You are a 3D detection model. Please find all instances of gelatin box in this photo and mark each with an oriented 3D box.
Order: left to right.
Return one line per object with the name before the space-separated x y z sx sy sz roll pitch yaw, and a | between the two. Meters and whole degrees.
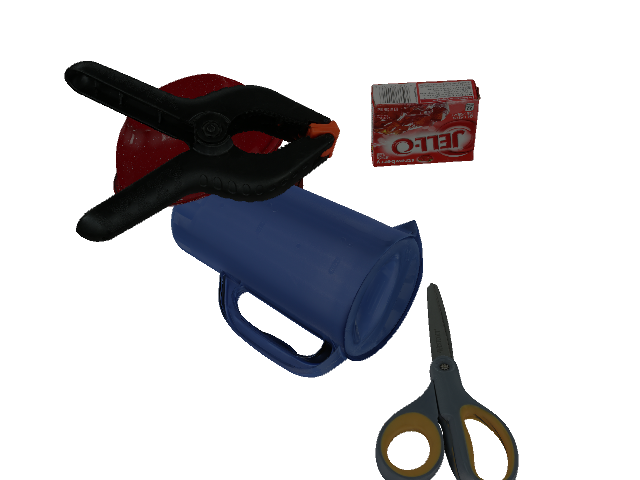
gelatin box | 0.088 -0.098 0.905 0.089 0.030 0.073 -3 -40 0

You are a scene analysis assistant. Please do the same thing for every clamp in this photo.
clamp | -0.077 -0.068 0.660 0.171 0.120 0.039 -11 -17 -20

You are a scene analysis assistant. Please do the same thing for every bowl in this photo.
bowl | -0.112 -0.095 0.907 0.162 0.055 0.162 -16 32 10

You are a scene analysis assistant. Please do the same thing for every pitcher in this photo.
pitcher | -0.034 0.017 1.055 0.243 0.145 0.149 27 28 27

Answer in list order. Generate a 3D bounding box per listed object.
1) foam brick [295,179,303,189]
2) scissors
foam brick | -0.063 -0.055 1.346 0.078 0.053 0.051 5 28 8
scissors | 0.066 0.096 0.711 0.096 0.016 0.202 -9 36 -12
